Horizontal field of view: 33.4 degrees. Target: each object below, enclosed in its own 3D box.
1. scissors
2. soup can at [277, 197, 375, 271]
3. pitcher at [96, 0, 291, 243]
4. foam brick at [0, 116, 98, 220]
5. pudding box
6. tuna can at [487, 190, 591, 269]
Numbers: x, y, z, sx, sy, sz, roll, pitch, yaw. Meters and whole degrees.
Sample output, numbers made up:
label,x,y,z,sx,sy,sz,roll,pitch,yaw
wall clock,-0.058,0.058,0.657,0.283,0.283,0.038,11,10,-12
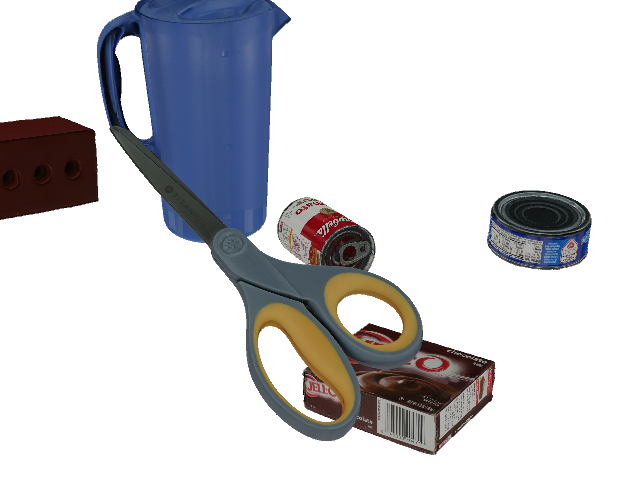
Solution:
label,x,y,z,sx,sy,sz,roll,pitch,yaw
scissors,-0.023,0.004,0.531,0.096,0.202,0.016,-20,-27,-19
soup can,0.005,-0.001,1.162,0.068,0.068,0.102,0,20,-31
pitcher,-0.121,-0.123,1.065,0.149,0.243,0.144,14,30,24
foam brick,-0.197,-0.050,0.717,0.078,0.053,0.051,-14,26,-37
pudding box,0.057,0.105,0.778,0.114,0.039,0.089,17,29,31
tuna can,0.187,-0.010,0.911,0.086,0.034,0.086,1,29,-1
